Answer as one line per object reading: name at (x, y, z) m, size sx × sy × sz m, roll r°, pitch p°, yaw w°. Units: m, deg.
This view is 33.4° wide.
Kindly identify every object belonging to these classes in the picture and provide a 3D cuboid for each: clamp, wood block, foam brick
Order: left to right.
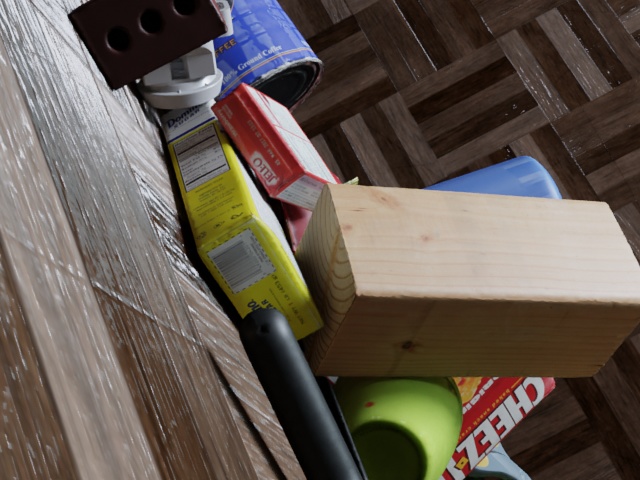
foam brick at (-0.100, -0.132, 0.636) m, size 0.053 × 0.078 × 0.051 m, roll 61°, pitch 2°, yaw -18°
clamp at (0.018, 0.144, 0.562) m, size 0.164 × 0.036 × 0.210 m, roll 61°, pitch 4°, yaw -75°
wood block at (0.095, 0.030, 0.694) m, size 0.091 × 0.205 × 0.090 m, roll 115°, pitch -30°, yaw -45°

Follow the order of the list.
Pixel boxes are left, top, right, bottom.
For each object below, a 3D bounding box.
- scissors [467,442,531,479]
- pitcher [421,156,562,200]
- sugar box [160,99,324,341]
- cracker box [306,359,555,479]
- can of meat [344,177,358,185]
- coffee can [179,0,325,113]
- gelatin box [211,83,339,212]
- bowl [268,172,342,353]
scissors at (0.174, 0.225, 0.985) m, size 0.202 × 0.016 × 0.096 m, roll 50°, pitch 30°, yaw 4°
pitcher at (0.094, 0.018, 0.954) m, size 0.149 × 0.243 × 0.145 m, roll -114°, pitch -177°, yaw -56°
sugar box at (-0.054, -0.016, 0.680) m, size 0.093 × 0.048 × 0.176 m, roll 61°, pitch 0°, yaw -34°
cracker box at (0.099, 0.111, 0.863) m, size 0.072 × 0.164 × 0.213 m, roll 41°, pitch -10°, yaw 38°
can of meat at (0.009, -0.003, 1.057) m, size 0.084 × 0.102 × 0.057 m, roll 64°, pitch 4°, yaw -2°
coffee can at (-0.077, -0.154, 0.791) m, size 0.140 × 0.103 × 0.102 m, roll 55°, pitch 2°, yaw 11°
gelatin box at (-0.027, -0.058, 0.696) m, size 0.073 × 0.030 × 0.089 m, roll 56°, pitch 12°, yaw 13°
bowl at (-0.005, 0.001, 0.803) m, size 0.162 × 0.055 × 0.162 m, roll 167°, pitch -90°, yaw -81°
